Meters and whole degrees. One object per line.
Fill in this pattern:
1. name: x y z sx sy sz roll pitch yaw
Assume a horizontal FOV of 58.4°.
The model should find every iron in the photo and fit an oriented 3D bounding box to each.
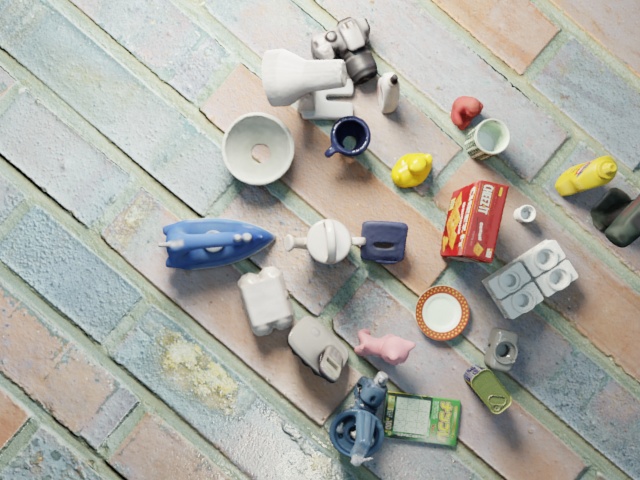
1. iron: -0.232 0.002 1.288 0.258 0.141 0.119 -7 88 -1

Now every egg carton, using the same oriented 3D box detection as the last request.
1. egg carton: -0.123 0.141 1.322 0.107 0.069 0.150 -18 89 -2

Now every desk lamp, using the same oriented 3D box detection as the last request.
1. desk lamp: -0.021 -0.345 1.267 0.203 0.213 0.118 0 88 -1

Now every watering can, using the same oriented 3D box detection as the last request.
1. watering can: 0.012 0.007 1.267 0.173 0.194 0.101 -24 89 -2

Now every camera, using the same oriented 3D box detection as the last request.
1. camera: 0.066 -0.431 1.328 0.143 0.100 0.137 -25 89 -2

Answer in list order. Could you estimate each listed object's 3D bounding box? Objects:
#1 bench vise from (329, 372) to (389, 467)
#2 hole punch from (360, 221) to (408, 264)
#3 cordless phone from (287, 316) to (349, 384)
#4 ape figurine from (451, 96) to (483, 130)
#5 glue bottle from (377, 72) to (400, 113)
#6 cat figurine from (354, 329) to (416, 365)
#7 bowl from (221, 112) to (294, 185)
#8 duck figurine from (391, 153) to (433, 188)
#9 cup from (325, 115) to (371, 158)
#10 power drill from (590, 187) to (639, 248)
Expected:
1. bench vise: 0.086 0.390 1.244 0.121 0.219 0.207 7 88 -1
2. hole punch: 0.148 0.005 1.322 0.108 0.091 0.101 3 88 -1
3. cordless phone: -0.005 0.247 1.264 0.147 0.185 0.094 40 88 0
4. ape figurine: 0.346 -0.305 1.335 0.078 0.092 0.076 -15 88 -1
5. glue bottle: 0.157 -0.343 1.291 0.037 0.173 0.078 -13 88 -1
6. cat figurine: 0.147 0.248 1.301 0.128 0.117 0.067 7 88 -1
7. bowl: -0.141 -0.206 1.330 0.167 0.074 0.167 0 88 -1
8. duck figurine: 0.217 -0.167 1.331 0.104 0.086 0.077 -31 89 -2
9. cup: 0.059 -0.224 1.324 0.118 0.095 0.092 -40 89 -2
10. power drill: 0.706 -0.080 1.278 0.075 0.208 0.230 41 88 1
